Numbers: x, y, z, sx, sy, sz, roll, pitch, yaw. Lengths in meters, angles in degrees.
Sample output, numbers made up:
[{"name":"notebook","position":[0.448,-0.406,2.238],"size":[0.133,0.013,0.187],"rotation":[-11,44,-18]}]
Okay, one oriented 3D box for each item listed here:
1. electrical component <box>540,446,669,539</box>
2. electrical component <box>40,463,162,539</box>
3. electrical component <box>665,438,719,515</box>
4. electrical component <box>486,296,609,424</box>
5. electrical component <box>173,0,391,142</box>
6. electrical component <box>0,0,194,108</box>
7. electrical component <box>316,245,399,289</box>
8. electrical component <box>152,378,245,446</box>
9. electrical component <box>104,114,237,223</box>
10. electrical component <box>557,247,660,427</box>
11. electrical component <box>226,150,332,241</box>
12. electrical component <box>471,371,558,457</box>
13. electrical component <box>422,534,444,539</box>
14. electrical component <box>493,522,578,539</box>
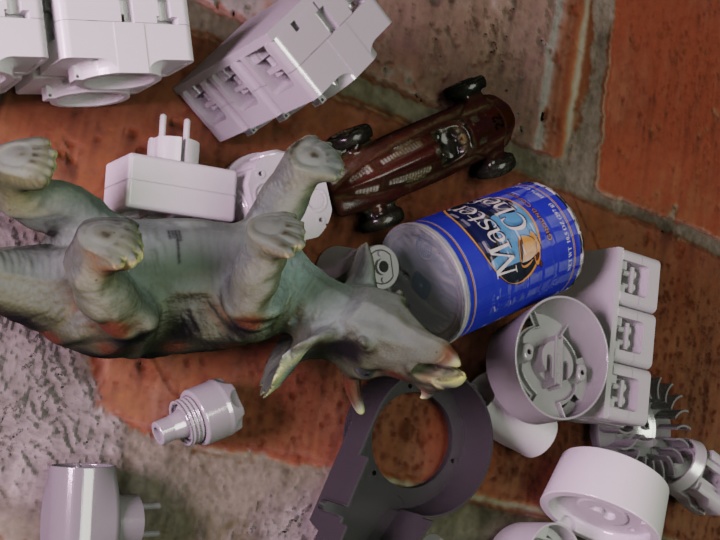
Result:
[{"name":"electrical component","position":[0.221,0.197,0.954],"size":[0.108,0.108,0.060],"rotation":[40,59,-24]},{"name":"electrical component","position":[-0.172,0.170,0.728],"size":[0.079,0.043,0.077],"rotation":[6,82,-34]},{"name":"electrical component","position":[0.325,0.199,1.040],"size":[0.057,0.078,0.058],"rotation":[36,67,-16]},{"name":"electrical component","position":[0.156,0.078,0.895],"size":[0.099,0.064,0.099],"rotation":[14,63,-30]},{"name":"electrical component","position":[-0.056,-0.150,0.772],"size":[0.061,0.150,0.089],"rotation":[50,61,-18]},{"name":"electrical component","position":[-0.214,-0.145,0.692],"size":[0.186,0.105,0.060],"rotation":[-6,89,-34]},{"name":"electrical component","position":[0.000,0.000,0.847],"size":[0.044,0.065,0.044],"rotation":[4,83,-34]},{"name":"electrical component","position":[-0.118,0.106,0.771],"size":[0.062,0.043,0.043],"rotation":[-20,97,-33]},{"name":"electrical component","position":[-0.135,-0.074,0.774],"size":[0.083,0.047,0.075],"rotation":[7,81,-33]},{"name":"electrical component","position":[0.216,0.062,0.971],"size":[0.062,0.089,0.150],"rotation":[15,77,-32]},{"name":"electrical component","position":[-0.065,-0.052,0.817],"size":[0.080,0.051,0.080],"rotation":[4,83,-34]},{"name":"electrical component","position":[0.138,0.111,0.941],"size":[0.077,0.044,0.079],"rotation":[38,66,-25]},{"name":"electrical component","position":[0.067,0.254,0.866],"size":[0.058,0.078,0.057],"rotation":[-46,133,-3]},{"name":"electrical component","position":[0.154,0.266,0.925],"size":[0.099,0.064,0.099],"rotation":[4,84,-33]}]
